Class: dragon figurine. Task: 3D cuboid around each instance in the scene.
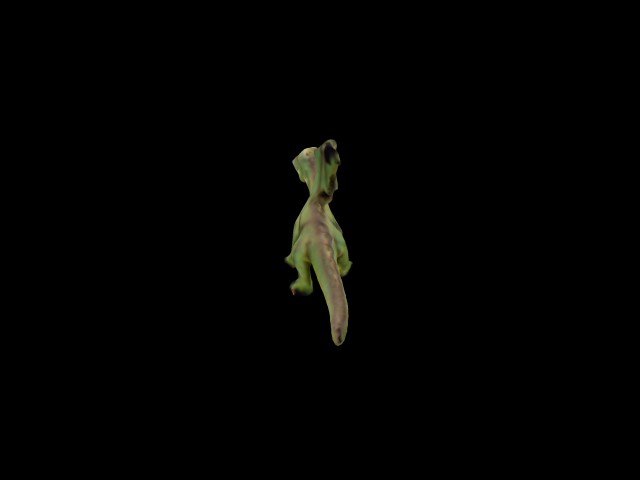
[{"bbox_3d":[0.003,-0.043,0.850,0.122,0.238,0.418,-5,26,-10],"label":"dragon figurine"}]
